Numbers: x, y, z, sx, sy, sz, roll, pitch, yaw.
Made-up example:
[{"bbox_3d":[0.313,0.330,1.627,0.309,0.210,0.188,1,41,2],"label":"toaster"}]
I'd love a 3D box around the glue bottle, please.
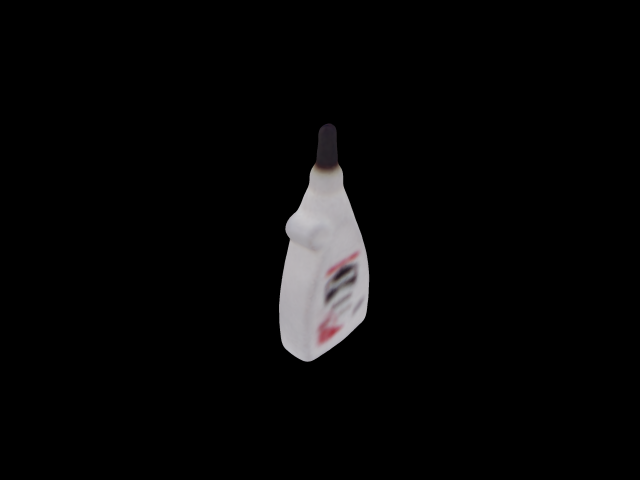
[{"bbox_3d":[0.004,0.001,0.400,0.037,0.173,0.078,24,41,31],"label":"glue bottle"}]
